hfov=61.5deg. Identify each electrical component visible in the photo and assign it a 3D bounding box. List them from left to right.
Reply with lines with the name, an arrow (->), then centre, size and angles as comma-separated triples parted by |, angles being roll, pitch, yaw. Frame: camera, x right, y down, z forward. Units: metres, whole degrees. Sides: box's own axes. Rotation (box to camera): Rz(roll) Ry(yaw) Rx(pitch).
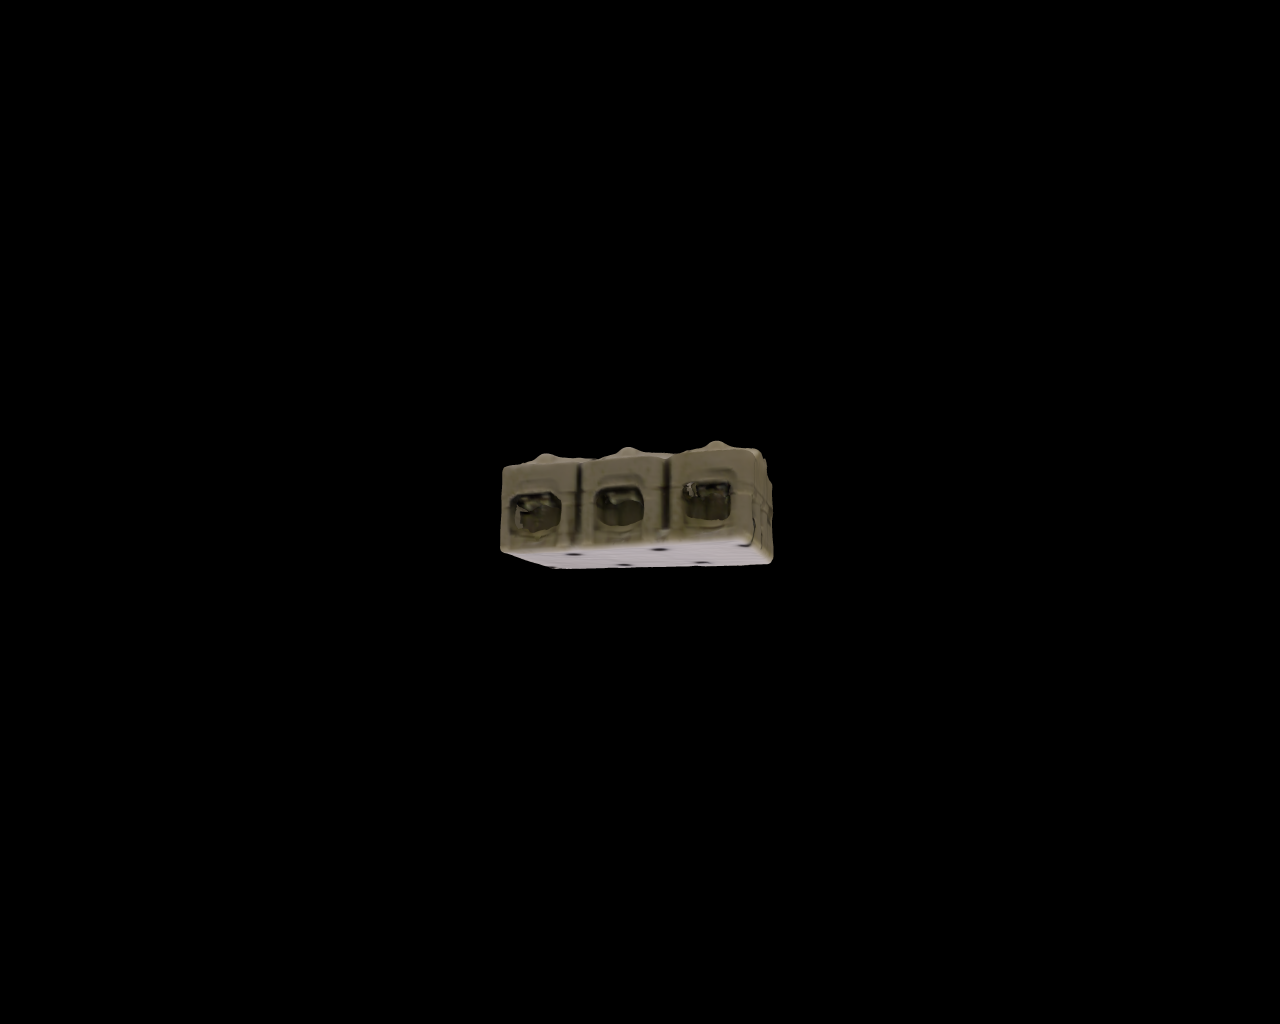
electrical component -> 0.001, -0.003, 0.650 | 0.150, 0.061, 0.089 | -3, -11, 16
